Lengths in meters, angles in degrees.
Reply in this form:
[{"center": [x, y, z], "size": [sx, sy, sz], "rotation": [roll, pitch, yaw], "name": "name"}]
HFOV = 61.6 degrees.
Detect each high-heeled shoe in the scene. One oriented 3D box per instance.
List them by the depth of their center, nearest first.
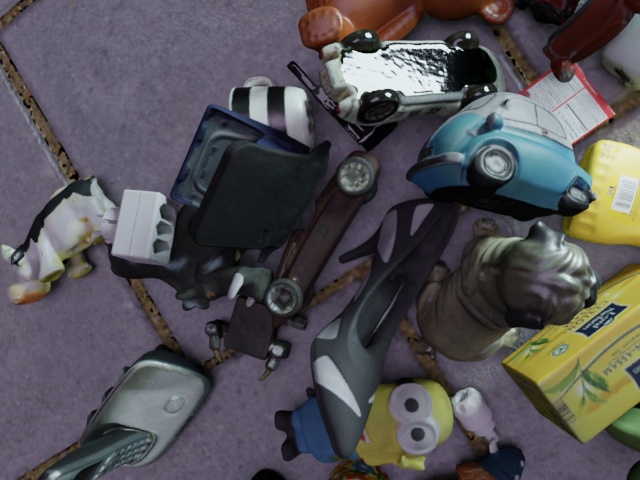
[{"center": [0.073, 0.072, 0.508], "size": [0.145, 0.086, 0.249], "rotation": [-22, 48, 30], "name": "high-heeled shoe"}]

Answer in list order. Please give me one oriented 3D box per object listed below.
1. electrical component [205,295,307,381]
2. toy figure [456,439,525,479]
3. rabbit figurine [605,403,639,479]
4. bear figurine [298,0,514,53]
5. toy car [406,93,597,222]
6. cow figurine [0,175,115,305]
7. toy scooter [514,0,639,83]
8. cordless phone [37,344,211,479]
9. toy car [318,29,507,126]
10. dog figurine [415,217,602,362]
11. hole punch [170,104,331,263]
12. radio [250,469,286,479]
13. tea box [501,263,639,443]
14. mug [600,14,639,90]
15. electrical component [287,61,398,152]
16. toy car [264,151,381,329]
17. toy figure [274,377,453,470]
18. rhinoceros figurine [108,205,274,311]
[{"center": [-0.075, 0.105, 0.599], "size": [0.102, 0.045, 0.078], "rotation": [23, 98, 9], "name": "electrical component"}, {"center": [0.148, 0.268, 0.558], "size": [0.154, 0.064, 0.058], "rotation": [-36, 45, 12], "name": "toy figure"}, {"center": [0.327, 0.151, 0.459], "size": [0.159, 0.170, 0.121], "rotation": [-23, 88, 10], "name": "rabbit figurine"}, {"center": [0.079, -0.243, 0.514], "size": [0.196, 0.132, 0.120], "rotation": [-11, 87, 17], "name": "bear figurine"}, {"center": [0.167, -0.078, 0.483], "size": [0.162, 0.109, 0.103], "rotation": [11, 85, -12], "name": "toy car"}, {"center": [-0.312, 0.001, 0.629], "size": [0.167, 0.068, 0.098], "rotation": [-36, 80, 7], "name": "cow figurine"}, {"center": [0.236, -0.224, 0.490], "size": [0.135, 0.075, 0.184], "rotation": [-58, 42, 30], "name": "toy scooter"}, {"center": [-0.210, 0.190, 0.559], "size": [0.089, 0.184, 0.146], "rotation": [40, 99, 11], "name": "cordless phone"}, {"center": [0.090, -0.150, 0.502], "size": [0.202, 0.056, 0.073], "rotation": [-10, 77, -25], "name": "toy car"}, {"center": [0.148, 0.061, 0.480], "size": [0.121, 0.190, 0.172], "rotation": [30, 99, 8], "name": "dog figurine"}, {"center": [-0.072, -0.056, 0.515], "size": [0.092, 0.115, 0.142], "rotation": [46, 116, 41], "name": "hole punch"}, {"center": [-0.017, 0.371, 0.587], "size": [0.230, 0.073, 0.131], "rotation": [34, 97, 6], "name": "radio"}, {"center": [0.265, 0.096, 0.492], "size": [0.170, 0.098, 0.068], "rotation": [-36, 87, -2], "name": "tea box"}, {"center": [0.309, -0.202, 0.495], "size": [0.109, 0.081, 0.107], "rotation": [44, 108, 11], "name": "mug"}, {"center": [0.024, -0.149, 0.555], "size": [0.048, 0.075, 0.119], "rotation": [-42, 82, 11], "name": "electrical component"}, {"center": [-0.001, -0.002, 0.553], "size": [0.053, 0.089, 0.202], "rotation": [32, 95, 5], "name": "toy car"}, {"center": [0.046, 0.186, 0.563], "size": [0.180, 0.089, 0.082], "rotation": [-16, 101, 20], "name": "toy figure"}, {"center": [-0.142, 0.018, 0.580], "size": [0.190, 0.073, 0.112], "rotation": [11, 75, 13], "name": "rhinoceros figurine"}]
